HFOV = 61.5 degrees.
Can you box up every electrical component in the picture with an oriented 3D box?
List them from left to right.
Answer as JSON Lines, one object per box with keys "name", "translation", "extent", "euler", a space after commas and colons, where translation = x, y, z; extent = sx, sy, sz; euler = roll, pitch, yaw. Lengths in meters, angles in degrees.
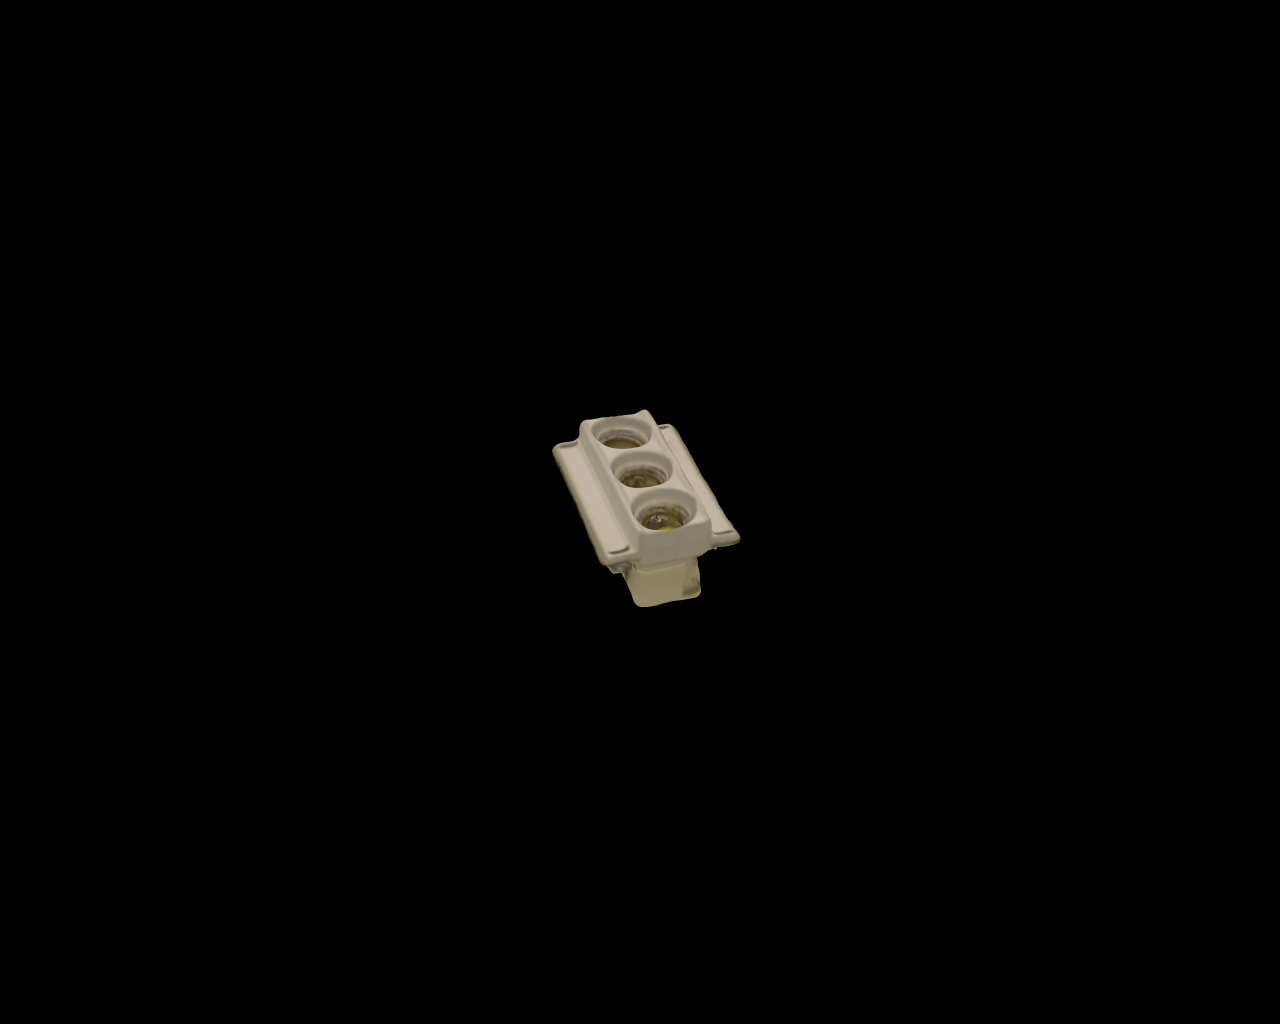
{"name": "electrical component", "translation": [0.001, -0.003, 0.650], "extent": [0.079, 0.063, 0.121], "euler": [-11, 39, -14]}
